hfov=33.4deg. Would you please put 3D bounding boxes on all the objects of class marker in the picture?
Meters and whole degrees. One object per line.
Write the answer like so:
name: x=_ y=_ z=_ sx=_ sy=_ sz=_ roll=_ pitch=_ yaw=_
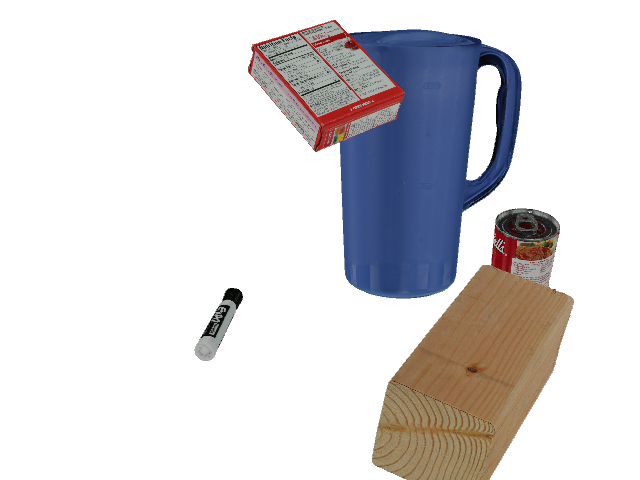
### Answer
marker: x=-0.094 y=0.077 z=1.011 sx=0.020 sy=0.020 sz=0.121 roll=0 pitch=23 yaw=10

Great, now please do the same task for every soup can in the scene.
soup can: x=0.218 y=0.025 z=1.152 sx=0.068 sy=0.102 sz=0.068 roll=0 pitch=30 yaw=0

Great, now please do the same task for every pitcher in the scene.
pitcher: x=0.089 y=-0.074 z=1.002 sx=0.149 sy=0.243 sz=0.144 roll=14 pitch=22 yaw=38

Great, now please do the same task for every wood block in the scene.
wood block: x=0.132 y=0.114 z=0.898 sx=0.091 sy=0.090 sz=0.205 roll=21 pitch=34 yaw=20

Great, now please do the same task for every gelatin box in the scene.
gelatin box: x=0.003 y=-0.110 z=0.750 sx=0.073 sy=0.089 sz=0.030 roll=-24 pitch=-30 yaw=-28
